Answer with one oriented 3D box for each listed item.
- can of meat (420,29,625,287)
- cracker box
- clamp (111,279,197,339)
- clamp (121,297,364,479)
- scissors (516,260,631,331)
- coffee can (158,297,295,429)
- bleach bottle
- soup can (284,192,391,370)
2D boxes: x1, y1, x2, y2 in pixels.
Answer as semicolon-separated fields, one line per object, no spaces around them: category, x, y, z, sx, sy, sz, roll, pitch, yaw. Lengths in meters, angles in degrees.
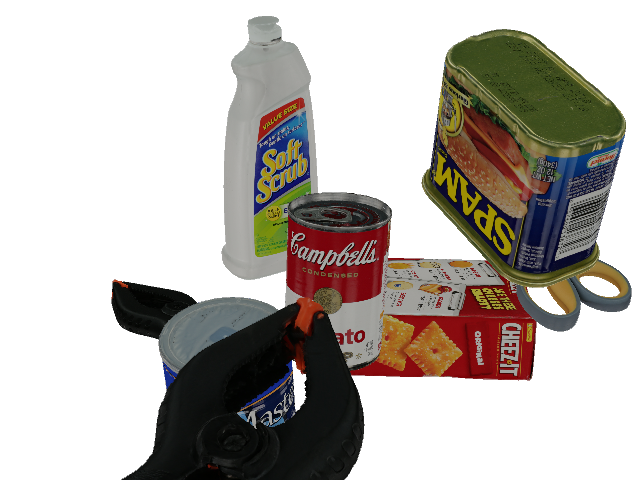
can of meat;0.097;-0.042;0.522;0.057;0.084;0.102;-18;47;-21
cracker box;0.092;0.074;1.040;0.214;0.072;0.164;2;18;4
clamp;-0.156;0.090;1.139;0.210;0.036;0.164;18;21;28
clamp;-0.024;0.091;0.387;0.120;0.039;0.171;24;49;17
scissors;0.186;0.003;0.864;0.096;0.016;0.202;0;36;-4
coffee can;-0.071;0.131;0.856;0.103;0.140;0.103;-2;32;1
bleach bottle;-0.055;-0.091;1.043;0.102;0.251;0.068;-16;31;-24
soup can;0.010;0.026;0.704;0.068;0.102;0.068;2;21;-1
